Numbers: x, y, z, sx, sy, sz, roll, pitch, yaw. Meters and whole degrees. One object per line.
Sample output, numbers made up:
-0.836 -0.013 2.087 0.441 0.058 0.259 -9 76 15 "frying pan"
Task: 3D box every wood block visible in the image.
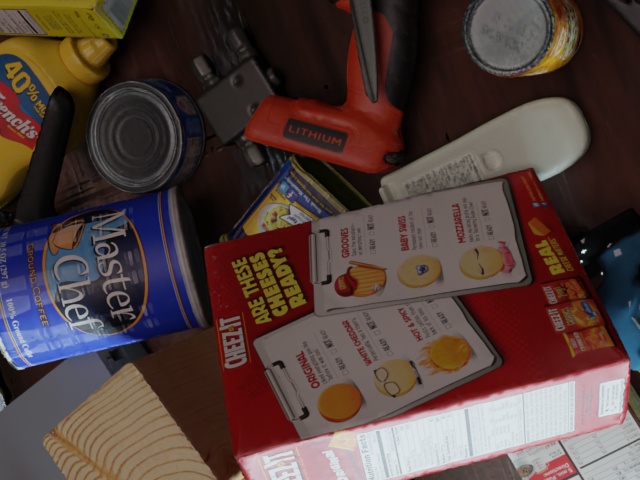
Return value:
-0.069 0.114 0.702 0.090 0.205 0.091 -40 82 24 "wood block"

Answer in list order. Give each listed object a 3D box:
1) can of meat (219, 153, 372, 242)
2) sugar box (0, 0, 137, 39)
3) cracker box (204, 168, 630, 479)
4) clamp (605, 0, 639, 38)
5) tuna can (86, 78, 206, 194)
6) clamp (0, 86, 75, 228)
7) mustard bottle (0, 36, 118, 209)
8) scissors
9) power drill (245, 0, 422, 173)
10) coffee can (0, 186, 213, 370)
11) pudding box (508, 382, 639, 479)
-0.005 0.001 0.740 0.102 0.057 0.084 44 110 12 "can of meat"
-0.214 -0.198 0.790 0.176 0.048 0.093 6 66 26 "sugar box"
0.050 0.055 0.626 0.213 0.164 0.072 -14 134 0 "cracker box"
0.252 -0.141 0.613 0.172 0.039 0.120 24 106 19 "clamp"
-0.130 -0.077 0.795 0.086 0.033 0.086 4 100 22 "tuna can"
-0.245 -0.010 0.818 0.165 0.036 0.210 -4 116 12 "clamp"
-0.227 -0.101 0.822 0.192 0.058 0.096 -33 93 24 "mustard bottle"
0.002 -0.191 0.659 0.096 0.016 0.202 10 102 21 "scissors"
0.009 -0.148 0.698 0.184 0.057 0.188 18 102 14 "power drill"
-0.156 0.027 0.758 0.140 0.103 0.103 -13 93 -1 "coffee can"
0.180 0.148 0.689 0.090 0.039 0.113 -32 87 22 "pudding box"
